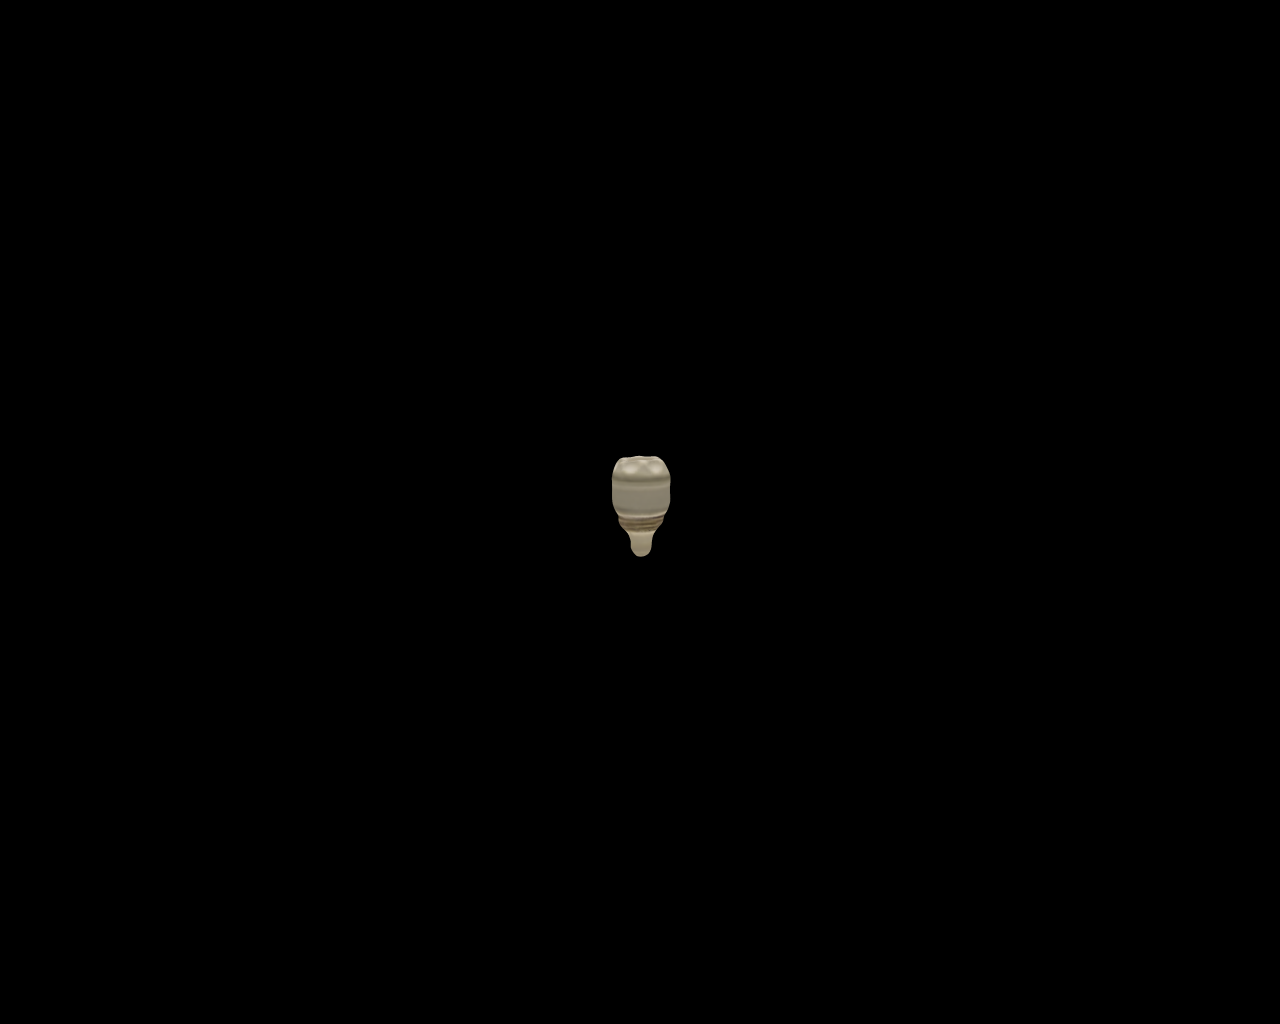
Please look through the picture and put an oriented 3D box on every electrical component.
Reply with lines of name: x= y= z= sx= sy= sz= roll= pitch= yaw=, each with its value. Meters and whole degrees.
electrical component: x=0.001 y=-0.003 z=0.650 sx=0.035 sy=0.061 sz=0.035 roll=0 pitch=10 yaw=0
